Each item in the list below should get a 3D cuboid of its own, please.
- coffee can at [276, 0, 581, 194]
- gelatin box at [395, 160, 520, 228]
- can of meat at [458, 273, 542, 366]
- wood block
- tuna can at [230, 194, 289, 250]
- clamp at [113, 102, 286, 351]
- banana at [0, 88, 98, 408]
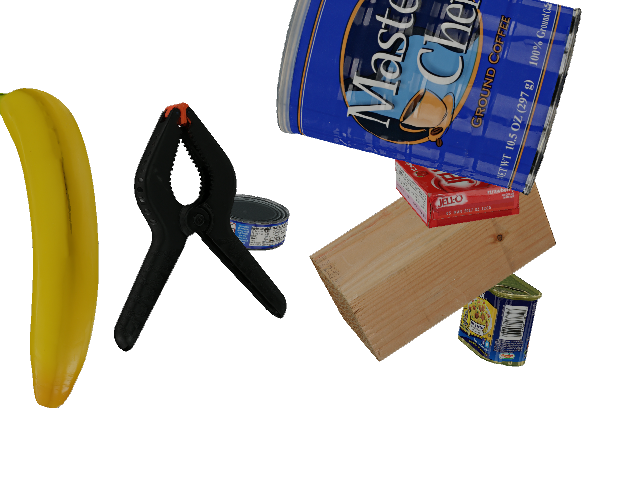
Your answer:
[{"bbox_3d":[0.058,-0.091,0.578,0.140,0.103,0.102,15,2,7],"label":"coffee can"},{"bbox_3d":[0.104,-0.043,0.825,0.073,0.030,0.089,-8,23,-10],"label":"gelatin box"},{"bbox_3d":[0.198,0.084,1.194,0.057,0.084,0.102,4,14,-18],"label":"can of meat"},{"bbox_3d":[0.108,0.010,1.021,0.206,0.090,0.090,-32,36,-7],"label":"wood block"},{"bbox_3d":[-0.077,-0.020,1.132,0.086,0.034,0.086,9,20,-3],"label":"tuna can"},{"bbox_3d":[-0.104,-0.014,0.935,0.164,0.210,0.036,-2,1,-33],"label":"clamp"},{"bbox_3d":[-0.151,-0.009,0.600,0.037,0.198,0.070,0,-22,-36],"label":"banana"}]
